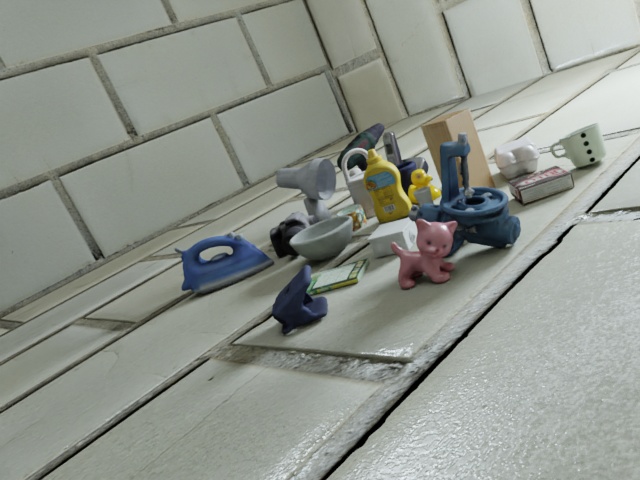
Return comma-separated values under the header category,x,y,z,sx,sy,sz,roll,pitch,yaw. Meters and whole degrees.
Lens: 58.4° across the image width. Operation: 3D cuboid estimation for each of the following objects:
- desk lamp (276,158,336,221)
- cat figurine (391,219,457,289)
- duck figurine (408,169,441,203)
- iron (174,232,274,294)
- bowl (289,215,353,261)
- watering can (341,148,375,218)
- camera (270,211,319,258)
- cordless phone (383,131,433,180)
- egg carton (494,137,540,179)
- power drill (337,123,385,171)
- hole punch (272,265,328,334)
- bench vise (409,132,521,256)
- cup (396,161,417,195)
category,x,y,z,sx,sy,sz,roll,pitch,yaw
desk lamp,-0.034,-0.126,1.694,0.202,0.214,0.118,-13,17,36
cat figurine,0.185,0.015,1.009,0.127,0.118,0.067,-15,16,31
duck figurine,0.274,-0.151,1.561,0.078,0.086,0.104,-29,15,-24
iron,-0.269,0.047,1.573,0.258,0.141,0.118,-21,14,9
bowl,0.013,0.005,1.416,0.167,0.075,0.167,-22,14,6
watering can,0.121,-0.168,1.644,0.101,0.194,0.172,-29,15,-24
camera,-0.078,-0.012,1.573,0.143,0.101,0.137,-18,15,19
cordless phone,0.252,-0.244,1.740,0.094,0.185,0.147,-31,16,-28
egg carton,0.499,-0.209,1.452,0.107,0.069,0.150,-19,14,17
power drill,0.161,-0.248,1.853,0.230,0.208,0.075,-33,17,-36
hole punch,-0.046,0.110,1.079,0.101,0.091,0.108,-22,14,4
bench vise,0.240,-0.077,1.050,0.206,0.220,0.122,-15,16,29
cup,0.243,-0.171,1.670,0.092,0.095,0.117,-26,14,-10
